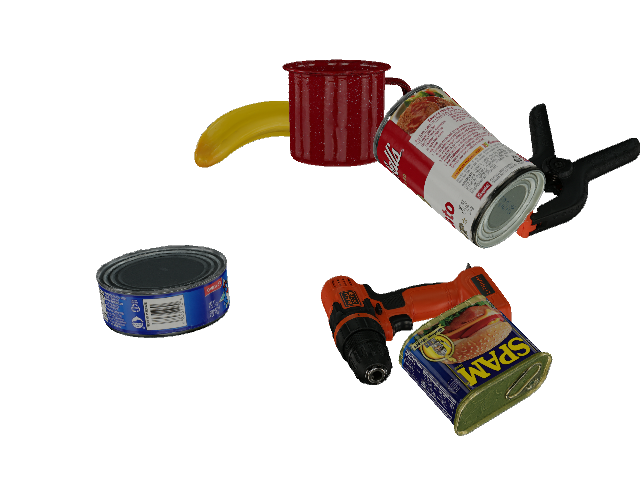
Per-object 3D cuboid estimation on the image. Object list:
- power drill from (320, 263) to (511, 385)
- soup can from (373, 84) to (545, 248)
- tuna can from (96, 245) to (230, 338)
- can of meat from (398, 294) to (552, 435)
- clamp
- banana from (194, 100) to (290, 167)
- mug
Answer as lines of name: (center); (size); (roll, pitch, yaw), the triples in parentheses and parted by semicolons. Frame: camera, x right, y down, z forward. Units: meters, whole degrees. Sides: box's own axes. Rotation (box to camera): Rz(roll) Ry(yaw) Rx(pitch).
power drill: (0.103, 0.086, 1.136); (0.187, 0.057, 0.184); (-5, 28, -10)
soup can: (0.094, -0.051, 0.729); (0.102, 0.069, 0.068); (44, 25, 29)
tuna can: (-0.103, 0.033, 0.705); (0.086, 0.034, 0.086); (-4, 19, 1)
can of meat: (0.130, 0.103, 0.907); (0.102, 0.057, 0.084); (-26, 53, -24)
clamp: (0.234, -0.074, 1.088); (0.120, 0.039, 0.171); (29, 55, 30)
banana: (-0.058, -0.114, 1.108); (0.197, 0.037, 0.070); (-11, 51, -39)
mug: (0.025, -0.111, 0.924); (0.117, 0.081, 0.093); (-5, 16, -18)
